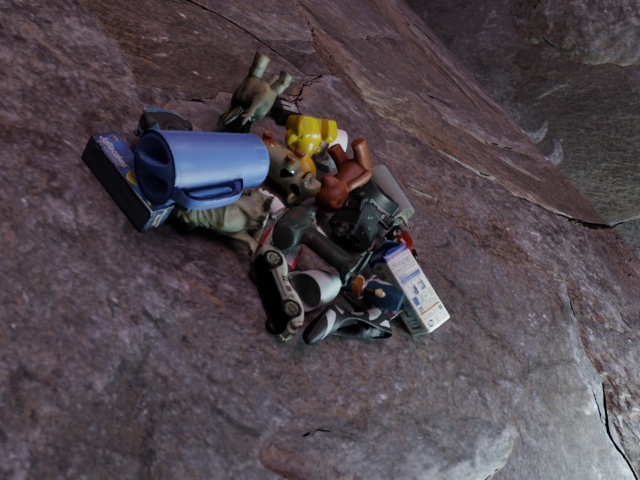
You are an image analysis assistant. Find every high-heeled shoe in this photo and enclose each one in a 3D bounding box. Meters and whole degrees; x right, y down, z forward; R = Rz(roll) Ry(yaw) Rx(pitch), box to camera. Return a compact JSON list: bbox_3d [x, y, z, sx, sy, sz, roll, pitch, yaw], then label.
[{"bbox_3d":[0.061,0.190,1.083,0.145,0.086,0.249,45,31,5],"label":"high-heeled shoe"}]

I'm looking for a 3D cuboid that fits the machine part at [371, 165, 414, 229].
[{"bbox_3d":[0.194,-0.129,1.529,0.079,0.079,0.243,-4,55,-44],"label":"machine part"}]

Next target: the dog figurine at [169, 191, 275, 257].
[{"bbox_3d":[-0.200,-0.066,1.100,0.191,0.121,0.172,21,15,-4],"label":"dog figurine"}]

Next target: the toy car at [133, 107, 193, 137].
[{"bbox_3d":[-0.317,-0.186,1.102,0.109,0.103,0.162,-2,60,-47],"label":"toy car"}]

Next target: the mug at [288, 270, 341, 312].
[{"bbox_3d":[-0.013,0.097,1.128,0.110,0.080,0.107,23,16,32],"label":"mug"}]

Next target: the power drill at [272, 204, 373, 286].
[{"bbox_3d":[0.008,-0.002,1.150,0.207,0.086,0.232,40,22,9],"label":"power drill"}]

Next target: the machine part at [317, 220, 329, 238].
[{"bbox_3d":[-0.003,-0.004,1.260,0.139,0.039,0.084,47,32,9],"label":"machine part"}]

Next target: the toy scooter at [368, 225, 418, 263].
[{"bbox_3d":[0.199,0.047,1.360,0.135,0.075,0.184,45,40,3],"label":"toy scooter"}]

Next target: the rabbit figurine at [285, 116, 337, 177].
[{"bbox_3d":[-0.052,-0.225,1.356,0.122,0.163,0.173,-9,104,-48],"label":"rabbit figurine"}]

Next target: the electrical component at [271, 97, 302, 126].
[{"bbox_3d":[-0.109,-0.361,1.510,0.119,0.047,0.075,0,53,-41],"label":"electrical component"}]

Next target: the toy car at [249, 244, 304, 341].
[{"bbox_3d":[-0.084,0.100,1.051,0.056,0.073,0.202,4,51,-39],"label":"toy car"}]

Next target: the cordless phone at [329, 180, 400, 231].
[{"bbox_3d":[0.113,-0.057,1.400,0.146,0.088,0.184,43,48,-2],"label":"cordless phone"}]

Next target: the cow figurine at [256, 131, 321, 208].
[{"bbox_3d":[-0.085,-0.162,1.292,0.195,0.127,0.085,32,39,10],"label":"cow figurine"}]

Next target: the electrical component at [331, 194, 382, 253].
[{"bbox_3d":[0.094,-0.034,1.293,0.058,0.115,0.134,17,-12,33],"label":"electrical component"}]

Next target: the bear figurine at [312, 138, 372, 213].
[{"bbox_3d":[0.043,-0.154,1.343,0.196,0.120,0.131,-40,116,-39],"label":"bear figurine"}]

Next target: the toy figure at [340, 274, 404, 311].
[{"bbox_3d":[0.106,0.110,1.183,0.155,0.064,0.058,20,52,15],"label":"toy figure"}]

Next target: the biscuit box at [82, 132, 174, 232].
[{"bbox_3d":[-0.366,-0.113,1.020,0.203,0.063,0.059,50,36,10],"label":"biscuit box"}]

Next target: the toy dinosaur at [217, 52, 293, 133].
[{"bbox_3d":[-0.158,-0.335,1.284,0.105,0.198,0.472,32,6,-13],"label":"toy dinosaur"}]
